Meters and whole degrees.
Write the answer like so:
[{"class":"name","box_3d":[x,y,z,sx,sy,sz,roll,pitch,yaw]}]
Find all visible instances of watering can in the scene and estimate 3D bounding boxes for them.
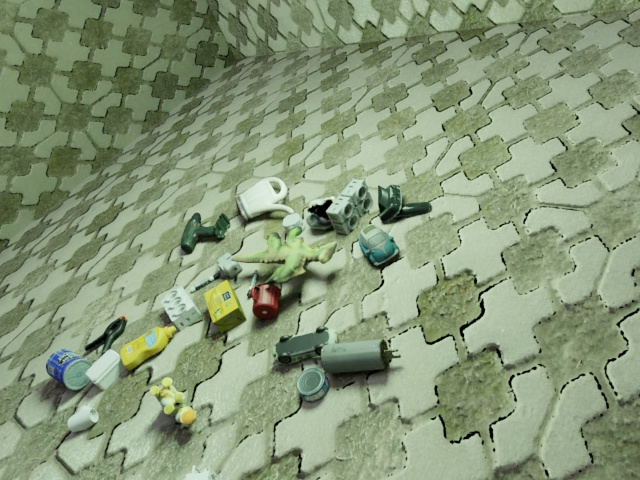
[{"class":"watering can","box_3d":[-0.232,-0.154,2.115,0.224,0.102,0.354,-29,35,-1]}]

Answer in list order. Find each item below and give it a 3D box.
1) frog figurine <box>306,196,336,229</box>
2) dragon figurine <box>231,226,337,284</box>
[{"class":"frog figurine","box_3d":[0.006,-0.097,1.925,0.138,0.122,0.158,-46,3,-12]},{"class":"dragon figurine","box_3d":[-0.131,0.069,1.713,0.409,0.120,0.247,-17,21,12]}]
